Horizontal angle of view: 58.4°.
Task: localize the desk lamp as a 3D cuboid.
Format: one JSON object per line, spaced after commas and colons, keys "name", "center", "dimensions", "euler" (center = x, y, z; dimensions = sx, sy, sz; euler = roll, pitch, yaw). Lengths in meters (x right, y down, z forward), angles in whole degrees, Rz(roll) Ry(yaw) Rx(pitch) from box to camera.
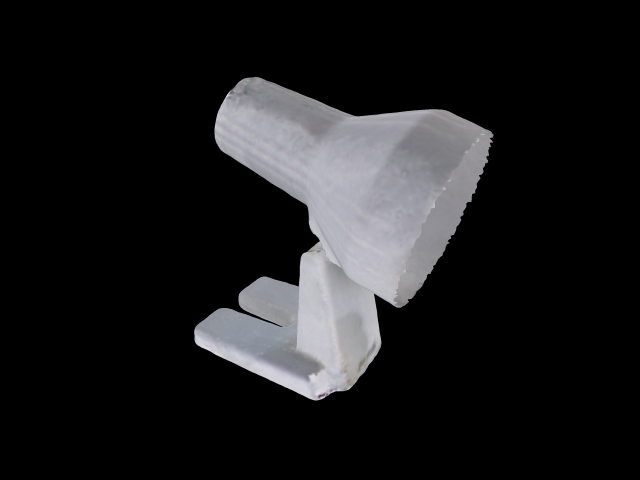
{"name": "desk lamp", "center": [0.004, 0.001, 0.400], "dimensions": [0.202, 0.214, 0.118], "euler": [16, 32, 27]}
